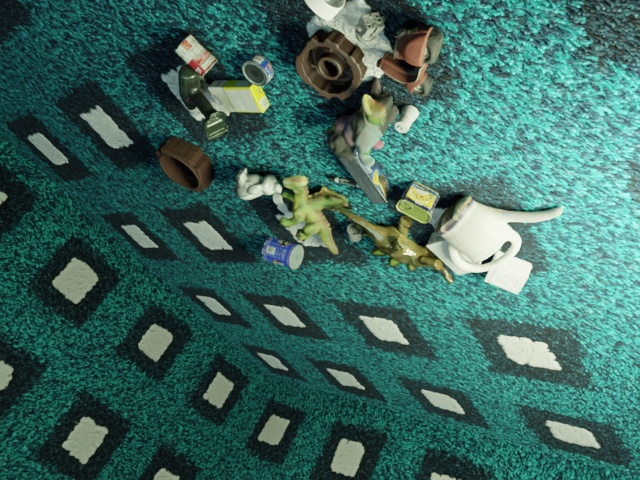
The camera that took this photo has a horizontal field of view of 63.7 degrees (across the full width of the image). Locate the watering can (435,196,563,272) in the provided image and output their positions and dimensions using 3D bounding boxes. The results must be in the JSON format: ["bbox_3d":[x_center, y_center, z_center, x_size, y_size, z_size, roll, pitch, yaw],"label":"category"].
[{"bbox_3d":[0.459,-0.039,1.404,0.224,0.106,0.340,38,134,-2],"label":"watering can"}]

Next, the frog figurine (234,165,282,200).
[{"bbox_3d":[-0.214,-0.185,1.804,0.159,0.122,0.138,23,-176,-3],"label":"frog figurine"}]

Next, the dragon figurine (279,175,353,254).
[{"bbox_3d":[0.005,-0.089,1.766,0.240,0.125,0.405,-18,134,44],"label":"dragon figurine"}]
